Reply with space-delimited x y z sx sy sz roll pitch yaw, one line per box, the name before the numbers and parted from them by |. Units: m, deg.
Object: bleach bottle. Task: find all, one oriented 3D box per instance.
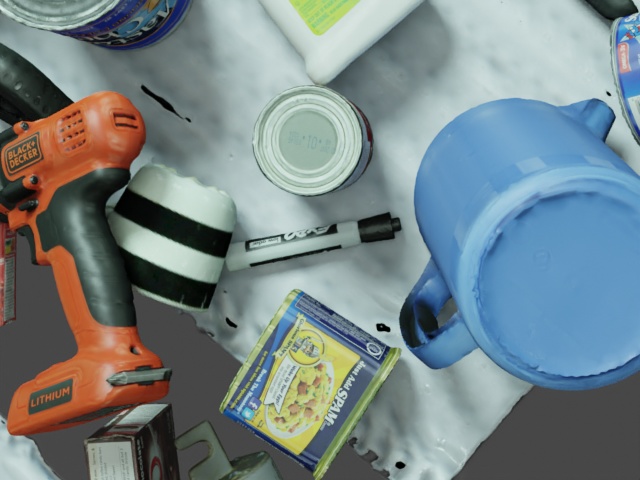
bleach bottle | -0.042 -0.224 0.670 0.102 0.068 0.251 -40 96 6

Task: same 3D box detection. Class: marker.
marker | -0.005 0.001 0.722 0.121 0.020 0.020 -11 94 7

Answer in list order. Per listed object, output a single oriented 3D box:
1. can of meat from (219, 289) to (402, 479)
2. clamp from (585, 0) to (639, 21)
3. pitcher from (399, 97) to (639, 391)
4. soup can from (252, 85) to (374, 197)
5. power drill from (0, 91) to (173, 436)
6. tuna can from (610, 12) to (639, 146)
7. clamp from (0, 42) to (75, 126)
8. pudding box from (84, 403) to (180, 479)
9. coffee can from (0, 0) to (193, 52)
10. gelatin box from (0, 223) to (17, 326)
can of meat | -0.008 0.095 0.713 0.084 0.057 0.102 32 97 4
clamp | 0.141 -0.223 0.677 0.171 0.039 0.120 22 88 0
pitcher | 0.115 0.004 0.598 0.145 0.242 0.149 -2 102 4
soup can | -0.003 -0.062 0.675 0.068 0.102 0.068 0 94 6
power drill | -0.169 0.021 0.655 0.185 0.057 0.187 -20 78 36
tuna can | 0.209 -0.099 0.654 0.034 0.086 0.086 -12 95 34
clamp | -0.238 -0.120 0.699 0.209 0.165 0.036 37 74 -20
pudding box | -0.121 0.175 0.715 0.039 0.090 0.113 -7 94 7
coffee can | -0.140 -0.174 0.659 0.103 0.140 0.103 1 95 6
gelatin box | -0.259 0.021 0.745 0.089 0.030 0.073 3 95 5
